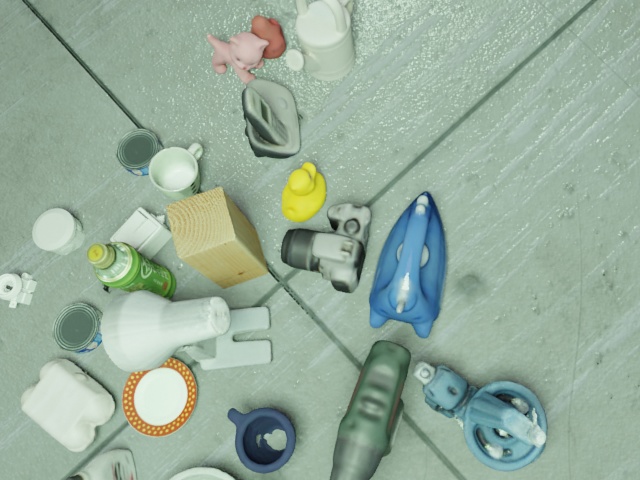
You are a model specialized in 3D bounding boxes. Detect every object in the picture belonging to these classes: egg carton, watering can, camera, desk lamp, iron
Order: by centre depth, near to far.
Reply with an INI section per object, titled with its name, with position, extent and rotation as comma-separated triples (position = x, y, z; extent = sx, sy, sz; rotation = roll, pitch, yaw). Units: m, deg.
[desk lamp]
position = -0.196, 0.138, 0.884
extent = 0.203, 0.214, 0.118
rotation = -8, 72, 6
[iron]
position = 0.148, 0.017, 0.912
extent = 0.118, 0.141, 0.258
rotation = 10, 74, 11
[egg carton]
position = -0.416, 0.271, 0.949
extent = 0.150, 0.069, 0.107
rotation = 30, 79, 16
[camera]
position = 0.009, 0.003, 0.958
extent = 0.136, 0.101, 0.143
rotation = 10, 74, 11
[watering can]
position = 0.005, -0.374, 1.028
extent = 0.100, 0.194, 0.173
rotation = 10, 74, 11

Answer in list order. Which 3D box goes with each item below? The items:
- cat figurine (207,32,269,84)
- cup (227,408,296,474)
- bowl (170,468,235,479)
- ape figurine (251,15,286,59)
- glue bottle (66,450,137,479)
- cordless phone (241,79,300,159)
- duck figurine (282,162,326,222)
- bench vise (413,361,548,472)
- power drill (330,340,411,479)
[cat figurine]
position = -0.156, -0.359, 1.086
extent = 0.127, 0.118, 0.067
rotation = 23, 77, 14
[cup]
position = -0.086, 0.299, 0.881
extent = 0.117, 0.095, 0.092
rotation = 31, 79, 16
[bowl]
position = -0.170, 0.429, 0.862
extent = 0.167, 0.075, 0.167
rotation = -2, 72, 7
[ape figurine]
position = -0.106, -0.398, 1.105
extent = 0.078, 0.092, 0.076
rotation = -37, 71, -4
[glue bottle]
position = -0.328, 0.357, 0.855
extent = 0.037, 0.173, 0.078
rotation = -21, 71, 1
[cordless phone]
position = -0.097, -0.235, 1.003
extent = 0.094, 0.185, 0.147
rotation = -11, 71, 5
[duck figurine]
position = -0.033, -0.087, 1.000
extent = 0.077, 0.086, 0.105
rotation = 24, 77, 15
[bench vise]
position = 0.221, 0.245, 0.789
extent = 0.207, 0.220, 0.121
rotation = 14, 75, 12
[power drill]
position = 0.072, 0.261, 0.810
extent = 0.075, 0.208, 0.230
rotation = 16, 75, 13
